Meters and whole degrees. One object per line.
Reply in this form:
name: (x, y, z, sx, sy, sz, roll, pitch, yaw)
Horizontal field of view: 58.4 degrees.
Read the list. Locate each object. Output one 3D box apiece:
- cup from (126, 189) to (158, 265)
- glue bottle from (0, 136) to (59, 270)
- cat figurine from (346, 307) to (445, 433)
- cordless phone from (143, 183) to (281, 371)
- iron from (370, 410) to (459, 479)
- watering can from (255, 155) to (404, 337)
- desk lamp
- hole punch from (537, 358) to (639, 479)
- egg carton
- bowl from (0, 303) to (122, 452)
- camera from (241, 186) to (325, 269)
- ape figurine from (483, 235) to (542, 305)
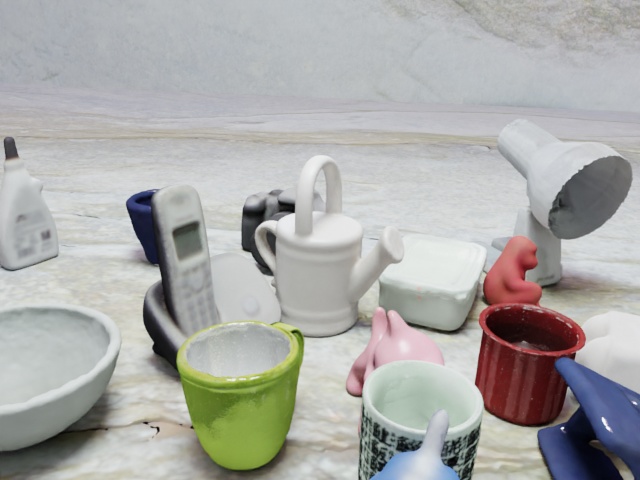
cup: (-0.220, -0.020, 0.808, 0.092, 0.095, 0.117, 0, 22, -6)
glue bottle: (-0.397, -0.051, 0.759, 0.037, 0.173, 0.078, 16, 26, 31)
cat figurine: (0.065, 0.106, 0.491, 0.067, 0.118, 0.127, -1, 22, -9)
cordless phone: (-0.108, 0.028, 0.578, 0.093, 0.185, 0.148, 14, 25, 27)
iron: (0.011, 0.192, 0.240, 0.118, 0.141, 0.259, 13, 24, 24)
watering can: (0.007, 0.002, 0.645, 0.172, 0.194, 0.101, 4, 22, 4)
desk lamp: (0.290, -0.044, 0.766, 0.118, 0.214, 0.202, -6, 23, -21)
hole punch: (0.233, 0.149, 0.440, 0.101, 0.091, 0.108, 2, 22, 0)
egg carton: (0.320, 0.124, 0.543, 0.150, 0.069, 0.107, 11, 23, 19)
bowl: (-0.250, 0.121, 0.477, 0.167, 0.075, 0.167, 2, 22, -1)
camera: (-0.058, -0.021, 0.821, 0.142, 0.101, 0.137, 11, 23, 20)
ape figurine: (0.246, 0.039, 0.715, 0.076, 0.092, 0.078, 9, 23, 16)
